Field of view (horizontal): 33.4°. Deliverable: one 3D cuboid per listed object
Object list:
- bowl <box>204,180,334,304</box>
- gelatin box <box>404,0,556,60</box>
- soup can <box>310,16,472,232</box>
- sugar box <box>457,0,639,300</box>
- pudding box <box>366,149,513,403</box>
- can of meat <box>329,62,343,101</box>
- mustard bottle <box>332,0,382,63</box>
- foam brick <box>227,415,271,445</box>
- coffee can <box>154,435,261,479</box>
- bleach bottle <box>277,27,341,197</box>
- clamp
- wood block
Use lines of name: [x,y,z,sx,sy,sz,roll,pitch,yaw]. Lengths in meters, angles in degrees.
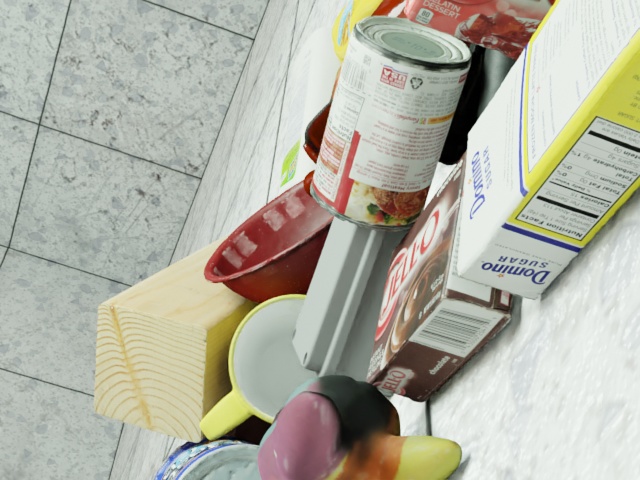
bowl: [-0.005,0.001,0.787,0.162,0.055,0.162,-32,15,9]
gelatin box: [0.094,-0.122,0.501,0.073,0.089,0.030,122,164,-51]
soup can: [0.039,-0.065,0.596,0.068,0.068,0.102,-90,13,-60]
sugar box: [0.112,-0.061,0.432,0.176,0.048,0.093,116,168,-52]
pudding box: [0.064,0.022,0.552,0.114,0.039,0.090,124,162,-55]
can of meat: [0.040,-0.119,0.879,0.084,0.057,0.102,129,158,-70]
mustard bottle: [0.053,-0.206,0.951,0.192,0.058,0.096,131,156,-64]
foam brick: [-0.051,0.158,0.881,0.078,0.051,0.053,148,139,-75]
coffee can: [-0.064,0.192,0.751,0.140,0.102,0.103,151,136,-75]
bleach bottle: [-0.007,-0.081,1.042,0.103,0.068,0.250,124,159,-60]
clamp: [0.102,-0.115,0.601,0.120,0.039,0.171,179,108,-75]
wood block: [-0.086,0.070,0.850,0.205,0.090,0.091,-34,-47,-64]
